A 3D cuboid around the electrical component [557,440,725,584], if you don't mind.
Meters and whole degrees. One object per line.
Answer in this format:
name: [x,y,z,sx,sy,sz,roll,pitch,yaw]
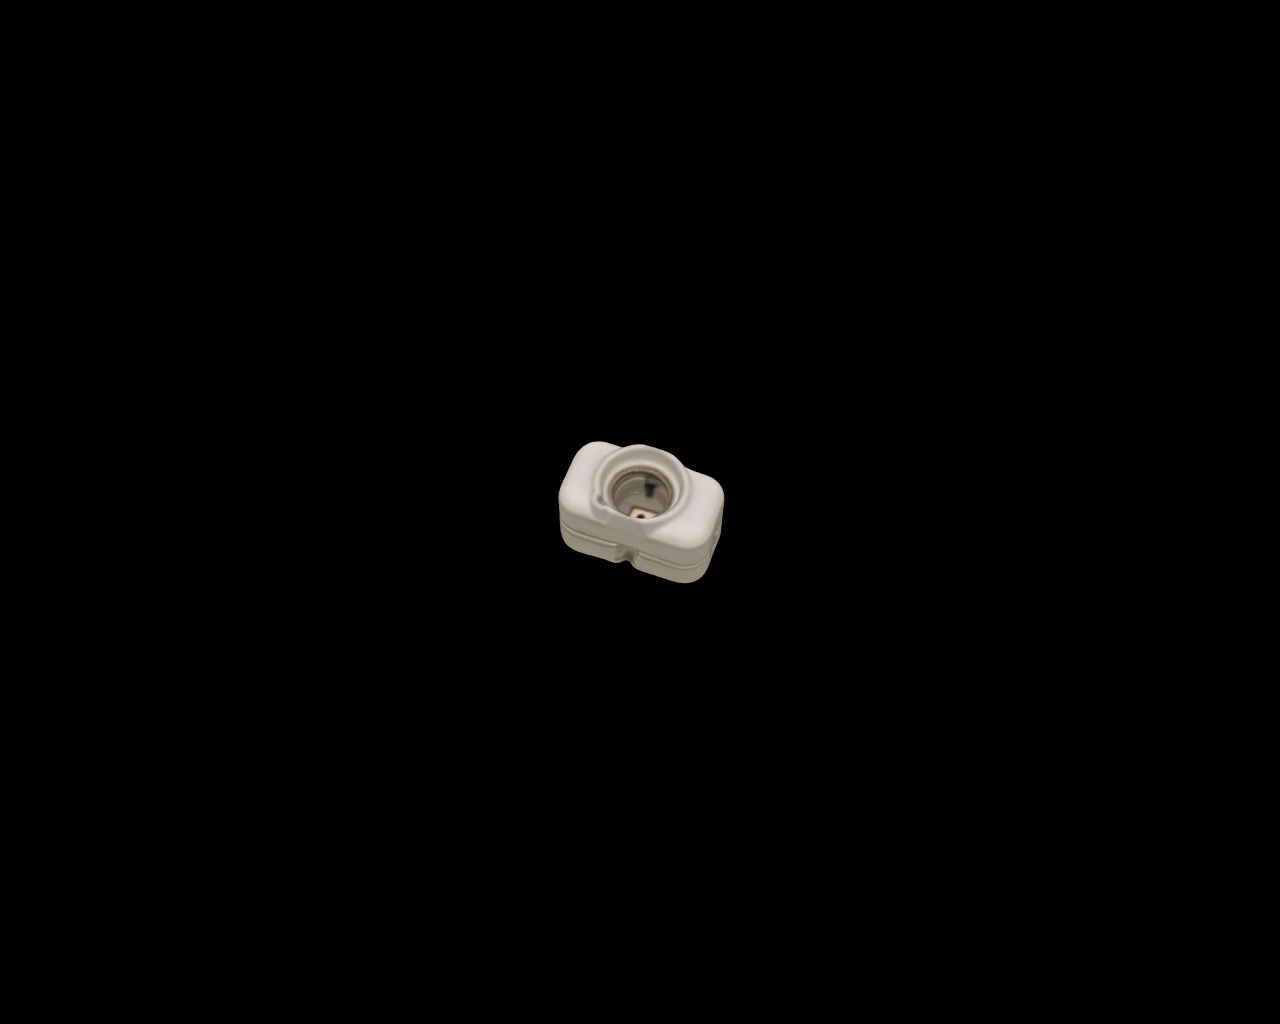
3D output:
electrical component: [0.001,-0.003,0.650,0.095,0.054,0.059,18,-28,10]
